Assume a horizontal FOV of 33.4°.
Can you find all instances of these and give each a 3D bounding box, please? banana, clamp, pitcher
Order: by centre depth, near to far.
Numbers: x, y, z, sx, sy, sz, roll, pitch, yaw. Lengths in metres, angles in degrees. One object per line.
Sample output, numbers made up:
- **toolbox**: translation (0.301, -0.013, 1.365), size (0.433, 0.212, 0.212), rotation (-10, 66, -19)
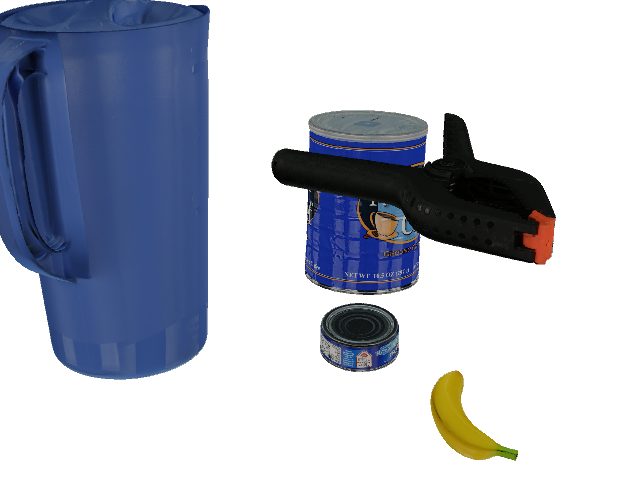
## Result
- **pitcher**: translation (-0.140, -0.032, 0.698), size (0.149, 0.243, 0.145), rotation (-7, 22, -16)
- **clamp**: translation (0.073, -0.035, 0.716), size (0.164, 0.036, 0.210), rotation (-13, 28, -21)
- **banana**: translation (0.167, 0.211, 1.280), size (0.069, 0.037, 0.198), rotation (10, 20, -18)

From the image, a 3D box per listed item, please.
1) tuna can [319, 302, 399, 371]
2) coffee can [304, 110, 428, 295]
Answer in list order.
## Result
- **tuna can**: translation (0.042, 0.103, 1.149), size (0.086, 0.034, 0.086), rotation (0, 29, 0)
- **coffee can**: translation (0.039, -0.036, 0.935), size (0.103, 0.140, 0.103), rotation (2, 18, -1)
